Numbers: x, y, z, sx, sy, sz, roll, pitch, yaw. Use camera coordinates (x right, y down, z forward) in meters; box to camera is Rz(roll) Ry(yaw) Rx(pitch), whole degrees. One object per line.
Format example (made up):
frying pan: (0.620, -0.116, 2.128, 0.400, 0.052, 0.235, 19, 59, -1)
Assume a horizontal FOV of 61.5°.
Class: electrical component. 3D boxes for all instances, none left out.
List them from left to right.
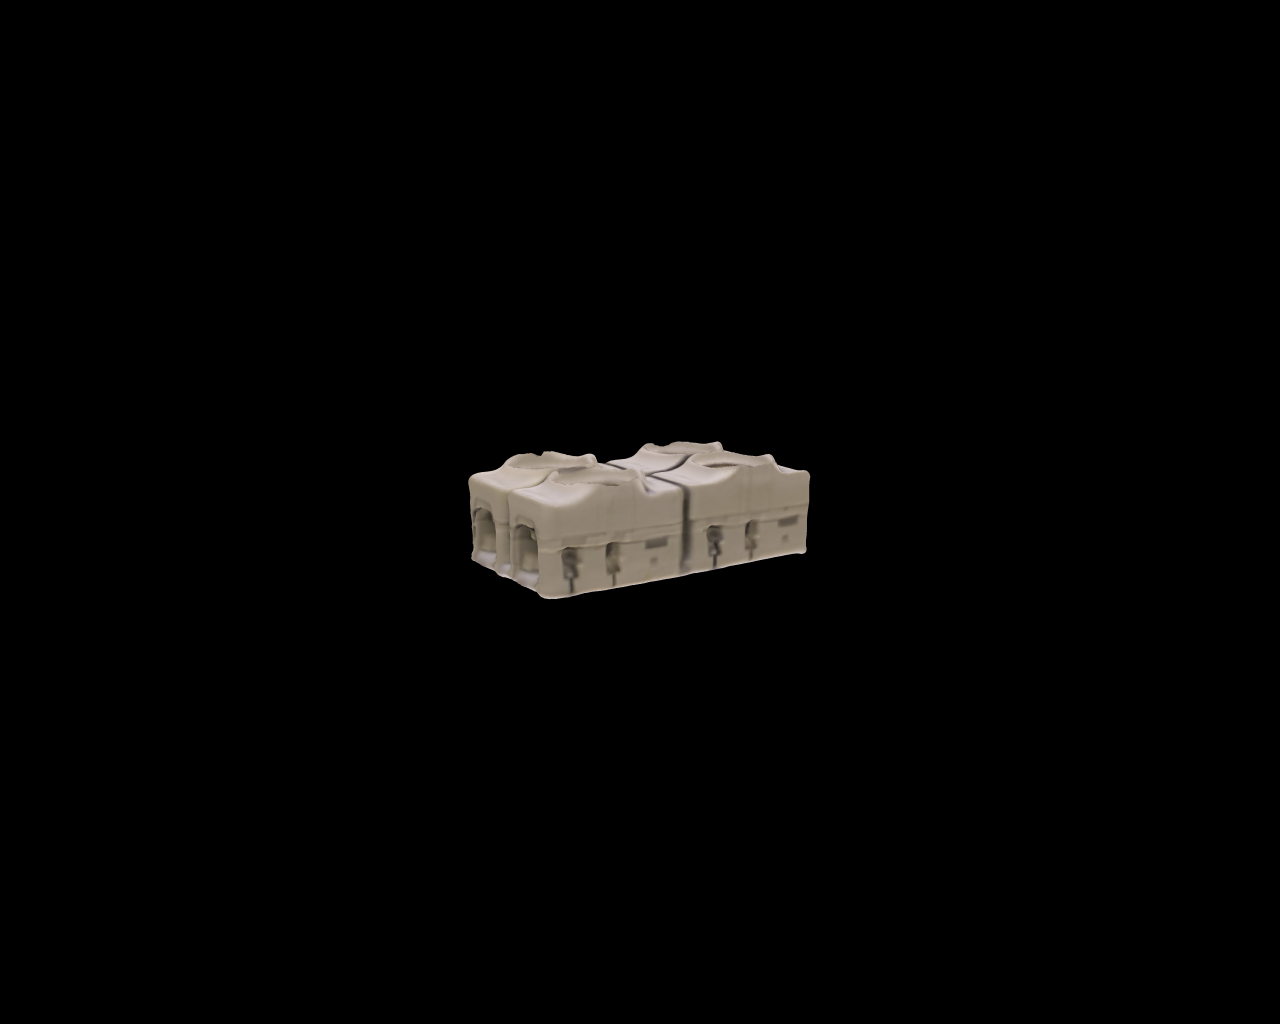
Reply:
electrical component: (0.001, -0.003, 0.650, 0.186, 0.060, 0.105, -8, 15, -30)
